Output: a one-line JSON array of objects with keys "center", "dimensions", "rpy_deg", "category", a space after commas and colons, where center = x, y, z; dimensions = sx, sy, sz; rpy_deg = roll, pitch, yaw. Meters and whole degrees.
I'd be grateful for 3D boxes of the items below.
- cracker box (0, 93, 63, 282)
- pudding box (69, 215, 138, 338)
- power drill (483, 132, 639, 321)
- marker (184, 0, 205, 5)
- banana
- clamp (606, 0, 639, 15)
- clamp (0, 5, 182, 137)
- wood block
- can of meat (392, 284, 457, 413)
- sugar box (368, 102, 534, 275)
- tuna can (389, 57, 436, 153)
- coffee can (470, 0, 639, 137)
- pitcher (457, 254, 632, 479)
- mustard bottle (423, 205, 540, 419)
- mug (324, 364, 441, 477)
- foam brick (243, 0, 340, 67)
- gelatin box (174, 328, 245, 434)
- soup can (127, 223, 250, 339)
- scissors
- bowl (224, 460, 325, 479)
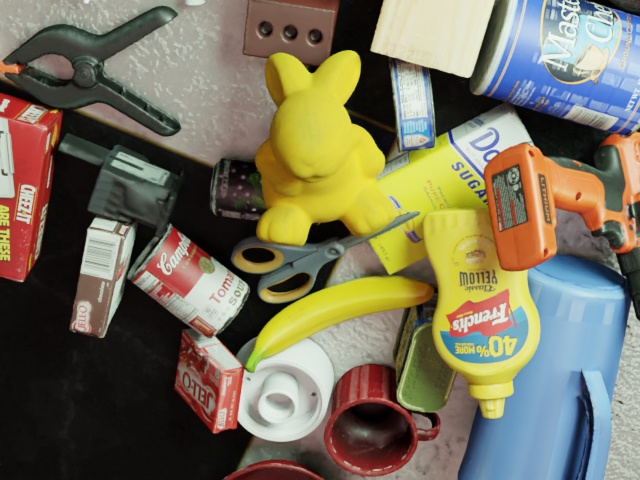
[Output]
[{"center": [-0.364, -0.068, 1.009], "dimensions": [0.213, 0.072, 0.164], "rpy_deg": [14, 115, -4], "category": "cracker box"}, {"center": [-0.206, 0.024, 1.029], "dimensions": [0.039, 0.090, 0.114], "rpy_deg": [16, 114, -5], "category": "pudding box"}, {"center": [0.233, -0.009, 0.923], "dimensions": [0.187, 0.184, 0.057], "rpy_deg": [2, 162, -36], "category": "power drill"}, {"center": [-0.115, -0.267, 0.933], "dimensions": [0.020, 0.020, 0.121], "rpy_deg": [-1, 114, 4], "category": "marker"}, {"center": [0.015, 0.074, 1.051], "dimensions": [0.198, 0.069, 0.037], "rpy_deg": [-25, 131, 5], "category": "banana"}, {"center": [0.312, -0.230, 0.911], "dimensions": [0.210, 0.036, 0.164], "rpy_deg": [-4, 110, 7], "category": "clamp"}, {"center": [-0.205, -0.148, 0.981], "dimensions": [0.171, 0.039, 0.120], "rpy_deg": [-3, 108, 10], "category": "clamp"}, {"center": [0.112, -0.253, 0.883], "dimensions": [0.090, 0.090, 0.206], "rpy_deg": [16, 113, 1], "category": "wood block"}, {"center": [0.107, 0.107, 1.049], "dimensions": [0.057, 0.084, 0.102], "rpy_deg": [12, 114, -2], "category": "can of meat"}, {"center": [0.121, -0.048, 1.001], "dimensions": [0.176, 0.048, 0.093], "rpy_deg": [-27, 110, 16], "category": "sugar box"}, {"center": [0.082, -0.122, 0.948], "dimensions": [0.034, 0.086, 0.086], "rpy_deg": [-6, 113, 4], "category": "tuna can"}, {"center": [0.212, -0.156, 0.916], "dimensions": [0.140, 0.102, 0.103], "rpy_deg": [16, 114, -3], "category": "coffee can"}, {"center": [0.224, 0.145, 1.020], "dimensions": [0.149, 0.144, 0.243], "rpy_deg": [18, 109, 26], "category": "pitcher"}, {"center": [0.148, 0.065, 0.960], "dimensions": [0.096, 0.058, 0.191], "rpy_deg": [-4, 94, 15], "category": "mustard bottle"}, {"center": [0.064, 0.180, 1.085], "dimensions": [0.117, 0.081, 0.093], "rpy_deg": [4, 114, 2], "category": "mug"}, {"center": [-0.025, -0.188, 0.944], "dimensions": [0.078, 0.051, 0.053], "rpy_deg": [8, 114, 0], "category": "foam brick"}, {"center": [-0.113, 0.140, 1.077], "dimensions": [0.030, 0.089, 0.073], "rpy_deg": [-7, 120, -34], "category": "gelatin box"}, {"center": [-0.128, 0.041, 1.043], "dimensions": [0.102, 0.068, 0.069], "rpy_deg": [39, 110, -13], "category": "soup can"}, {"center": [-0.007, 0.001, 1.007], "dimensions": [0.096, 0.016, 0.202], "rpy_deg": [32, 133, -22], "category": "scissors"}, {"center": [-0.045, 0.295, 1.157], "dimensions": [0.162, 0.055, 0.162], "rpy_deg": [1, 114, 3], "category": "bowl"}]
